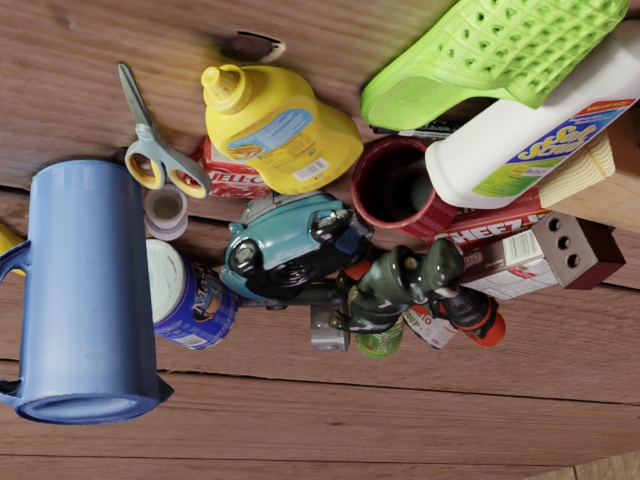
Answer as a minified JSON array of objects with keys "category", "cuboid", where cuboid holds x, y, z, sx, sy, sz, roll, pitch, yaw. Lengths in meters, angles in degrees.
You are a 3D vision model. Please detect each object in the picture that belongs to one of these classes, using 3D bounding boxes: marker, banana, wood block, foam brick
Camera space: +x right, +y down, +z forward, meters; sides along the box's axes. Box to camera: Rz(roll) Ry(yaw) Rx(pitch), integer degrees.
[{"category":"marker","cuboid":[0.103,-0.106,1.012,0.121,0.020,0.020,2,158,-20]},{"category":"banana","cuboid":[-0.321,0.014,1.201,0.070,0.037,0.197,-35,149,23]},{"category":"wood block","cuboid":[0.313,-0.069,1.060,0.205,0.091,0.090,12,152,-37]},{"category":"foam brick","cuboid":[0.260,0.004,1.074,0.051,0.078,0.053,5,142,-40]}]

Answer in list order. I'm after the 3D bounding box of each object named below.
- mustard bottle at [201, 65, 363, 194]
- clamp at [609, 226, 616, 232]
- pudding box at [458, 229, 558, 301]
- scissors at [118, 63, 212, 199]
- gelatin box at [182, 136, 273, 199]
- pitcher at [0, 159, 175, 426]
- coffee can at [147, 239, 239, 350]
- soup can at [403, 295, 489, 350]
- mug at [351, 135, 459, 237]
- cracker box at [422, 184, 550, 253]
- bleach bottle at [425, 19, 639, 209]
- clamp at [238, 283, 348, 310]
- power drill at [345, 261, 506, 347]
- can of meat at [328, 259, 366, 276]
[{"category":"mustard bottle","cuboid":[-0.043,-0.102,0.925,0.096,0.058,0.191,-27,153,19]},{"category":"clamp","cuboid":[0.346,-0.040,1.222,0.120,0.039,0.171,-21,151,38]},{"category":"pudding box","cuboid":[0.219,0.028,1.165,0.114,0.039,0.089,-21,153,39]},{"category":"scissors","cuboid":[-0.138,-0.088,0.960,0.096,0.016,0.202,23,156,-1]},{"category":"gelatin box","cuboid":[-0.082,-0.069,1.046,0.089,0.030,0.073,4,157,-25]},{"category":"pitcher","cuboid":[-0.232,0.050,1.018,0.145,0.243,0.149,-12,158,15]},{"category":"coffee can","cuboid":[-0.174,0.068,1.279,0.103,0.103,0.140,-13,158,19]},{"category":"soup can","cuboid":[0.165,0.085,1.397,0.102,0.069,0.068,-50,145,11]},{"category":"mug","cuboid":[0.097,-0.058,1.060,0.117,0.093,0.081,-49,152,11]},{"category":"cracker box","cuboid":[0.212,-0.017,1.200,0.164,0.072,0.213,-13,157,18]},{"category":"bleach bottle","cuboid":[0.209,-0.116,0.929,0.102,0.068,0.251,3,150,-38]},{"category":"clamp","cuboid":[-0.050,0.073,1.397,0.210,0.036,0.164,-4,178,15]},{"category":"power drill","cuboid":[0.123,0.064,1.289,0.188,0.057,0.184,21,168,30]},{"category":"can of meat","cuboid":[-0.008,0.001,1.214,0.102,0.057,0.083,-19,153,31]}]
